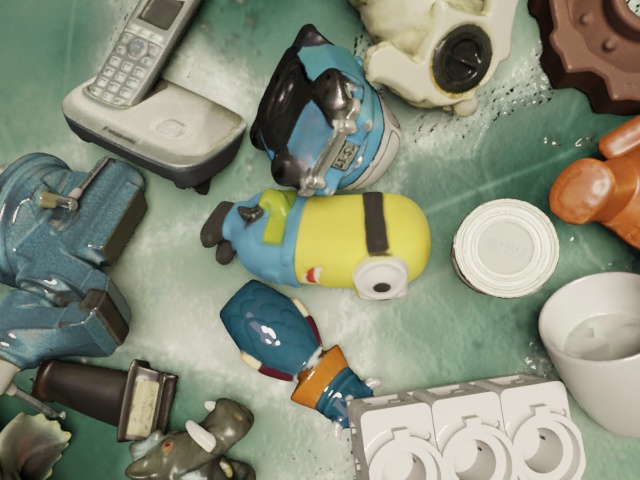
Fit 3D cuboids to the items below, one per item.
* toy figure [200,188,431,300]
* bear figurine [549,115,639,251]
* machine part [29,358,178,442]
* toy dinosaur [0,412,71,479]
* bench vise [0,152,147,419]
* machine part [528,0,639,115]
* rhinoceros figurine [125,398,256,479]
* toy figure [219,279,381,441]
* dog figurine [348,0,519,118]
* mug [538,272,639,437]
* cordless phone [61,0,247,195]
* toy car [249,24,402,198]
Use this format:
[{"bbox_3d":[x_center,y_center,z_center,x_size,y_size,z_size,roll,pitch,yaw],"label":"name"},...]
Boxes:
[{"bbox_3d":[-0.002,-0.003,0.438,0.180,0.082,0.089,11,91,15],"label":"toy figure"},{"bbox_3d":[0.257,-0.069,0.324,0.120,0.132,0.195,46,124,20],"label":"bear figurine"},{"bbox_3d":[-0.198,0.141,0.492,0.139,0.039,0.084,8,96,11],"label":"machine part"},{"bbox_3d":[-0.389,0.183,0.487,0.405,0.131,0.192,-3,120,27],"label":"toy dinosaur"},{"bbox_3d":[-0.265,0.013,0.454,0.241,0.128,0.223,12,67,8],"label":"bench vise"},{"bbox_3d":[0.252,-0.182,0.408,0.179,0.056,0.179,-1,87,11],"label":"machine part"},{"bbox_3d":[-0.121,0.213,0.445,0.112,0.073,0.190,45,98,5],"label":"rhinoceros figurine"},{"bbox_3d":[-0.014,0.097,0.445,0.154,0.058,0.064,42,102,7],"label":"toy figure"},{"bbox_3d":[0.056,-0.193,0.431,0.121,0.191,0.172,-19,121,-8],"label":"dog figurine"},{"bbox_3d":[0.218,0.083,0.366,0.110,0.081,0.107,-13,124,29],"label":"mug"},{"bbox_3d":[-0.121,-0.146,0.475,0.147,0.088,0.184,26,87,13],"label":"cordless phone"},{"bbox_3d":[0.013,-0.091,0.423,0.103,0.162,0.109,18,115,-27],"label":"toy car"}]
